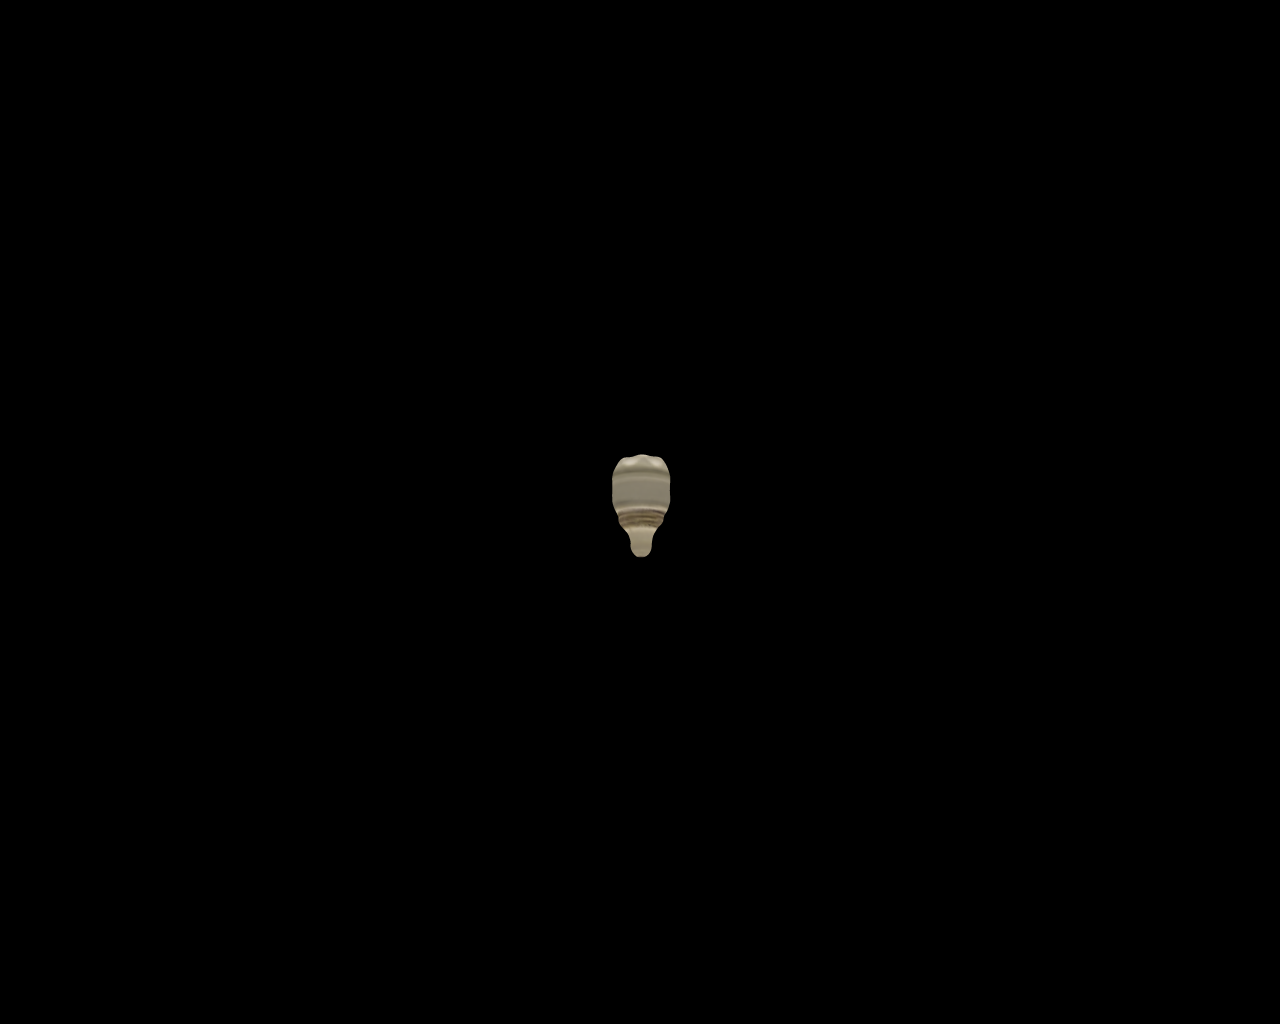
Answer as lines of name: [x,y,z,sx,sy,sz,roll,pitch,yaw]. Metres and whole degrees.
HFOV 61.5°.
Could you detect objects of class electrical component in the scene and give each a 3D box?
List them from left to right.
electrical component: [0.001,-0.003,0.650,0.035,0.061,0.035,0,-10,0]
